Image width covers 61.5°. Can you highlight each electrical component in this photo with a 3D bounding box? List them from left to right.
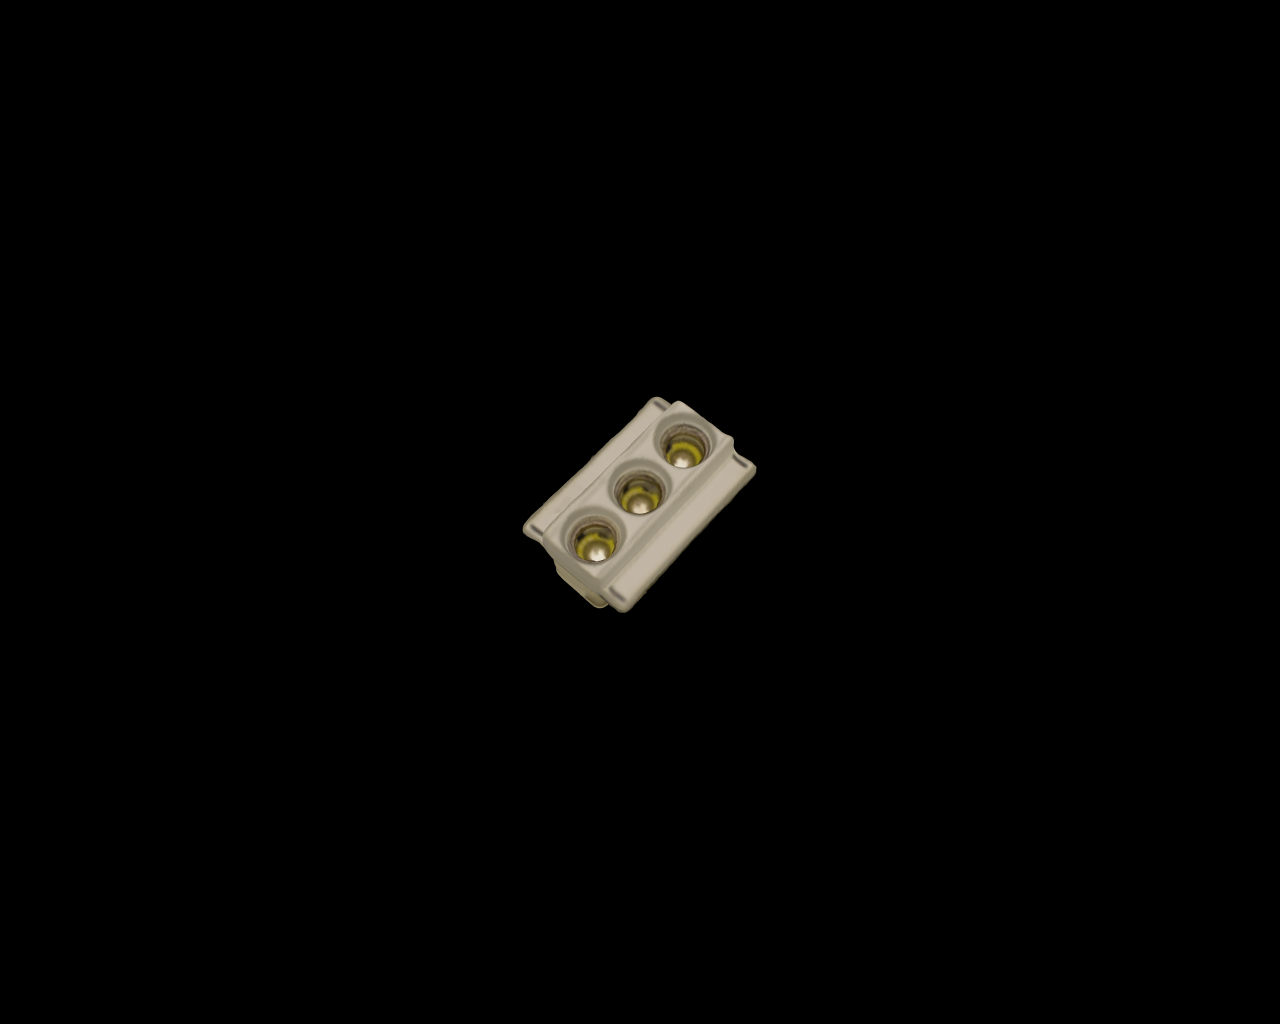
[{"bbox_3d":[0.001,-0.003,0.650,0.079,0.121,0.063,38,-19,16],"label":"electrical component"}]
